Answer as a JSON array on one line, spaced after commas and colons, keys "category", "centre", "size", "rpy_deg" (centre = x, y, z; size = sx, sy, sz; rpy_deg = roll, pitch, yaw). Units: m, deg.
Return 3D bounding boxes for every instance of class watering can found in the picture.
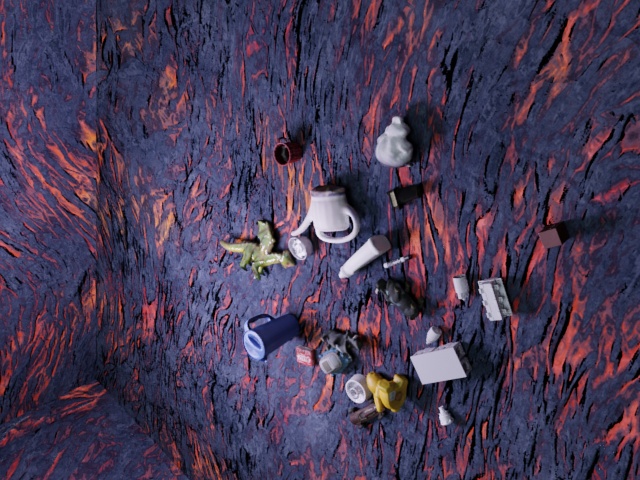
[{"category": "watering can", "centre": [0.006, -0.099, 1.975], "size": [0.347, 0.105, 0.222], "rpy_deg": [3, 104, 39]}]

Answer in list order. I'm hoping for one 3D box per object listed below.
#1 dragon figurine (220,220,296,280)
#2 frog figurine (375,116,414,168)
[{"category": "dragon figurine", "centre": [-0.276, 0.023, 2.284], "size": [0.414, 0.122, 0.240], "rpy_deg": [35, 106, 26]}, {"category": "frog figurine", "centre": [0.249, -0.322, 1.695], "size": [0.139, 0.123, 0.156], "rpy_deg": [43, 142, 47]}]
